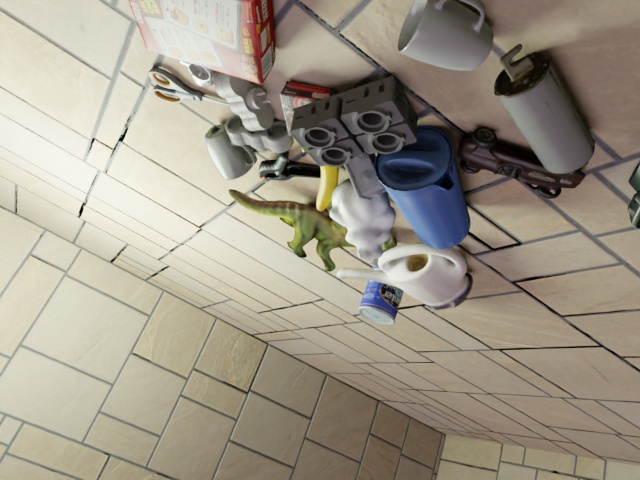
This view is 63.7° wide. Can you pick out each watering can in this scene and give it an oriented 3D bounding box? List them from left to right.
[{"bbox_3d":[0.222,0.090,1.271,0.222,0.106,0.344,36,145,-28],"label":"watering can"}]

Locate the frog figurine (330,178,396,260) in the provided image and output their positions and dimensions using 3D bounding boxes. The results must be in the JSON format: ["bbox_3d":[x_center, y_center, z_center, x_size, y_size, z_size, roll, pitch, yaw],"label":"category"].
[{"bbox_3d":[0.084,-0.045,1.043,0.137,0.161,0.121,8,166,14],"label":"frog figurine"}]

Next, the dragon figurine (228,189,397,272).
[{"bbox_3d":[0.004,-0.061,1.212,0.407,0.125,0.238,29,137,-19],"label":"dragon figurine"}]
